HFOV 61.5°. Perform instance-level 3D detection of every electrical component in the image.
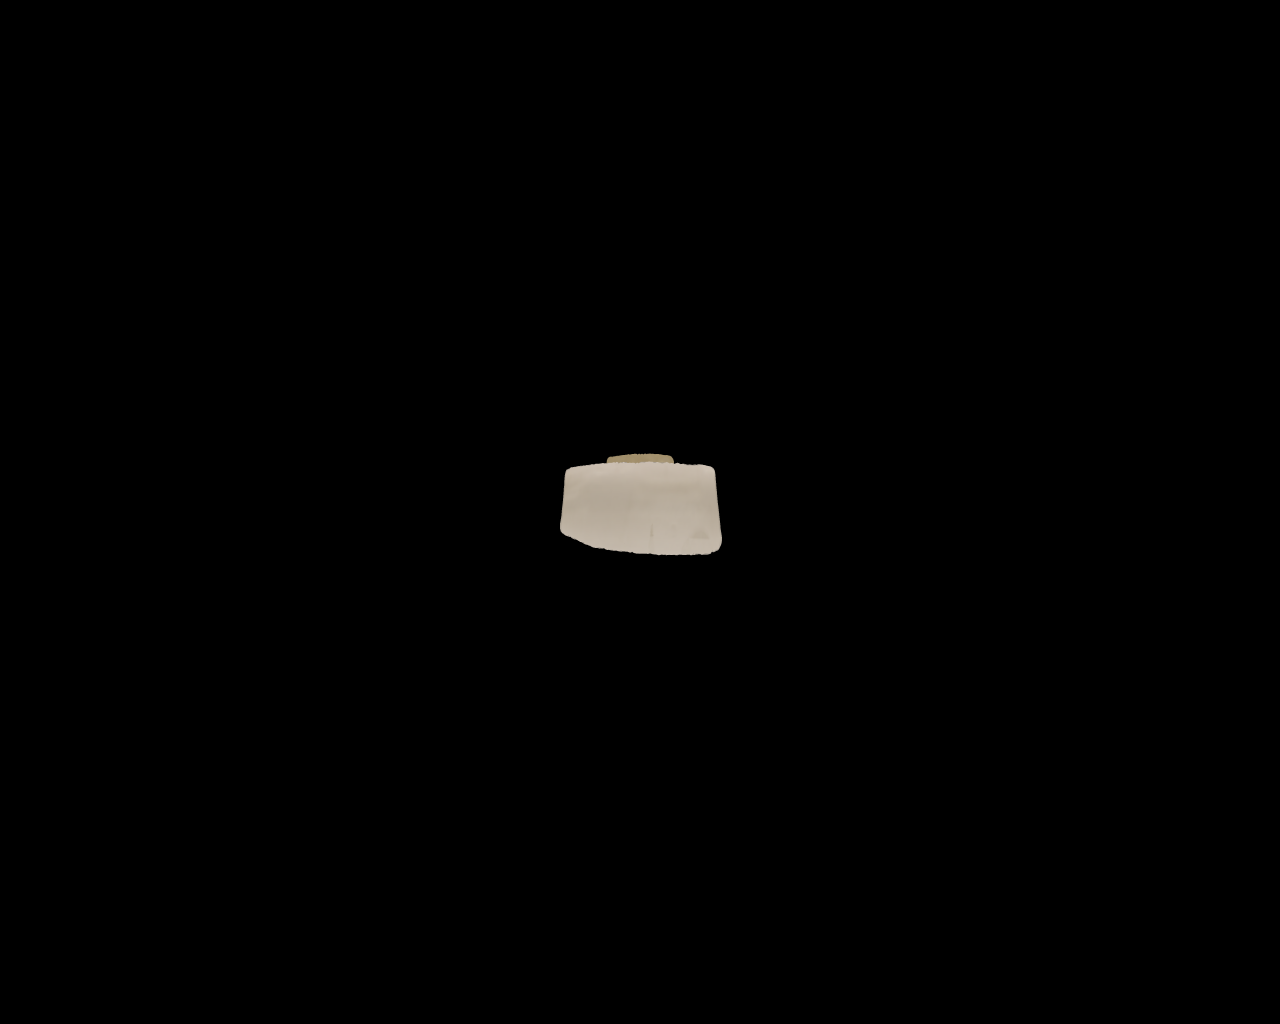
[{"bbox_3d":[0.001,-0.003,0.650,0.099,0.064,0.099,0,-2,0],"label":"electrical component"}]
